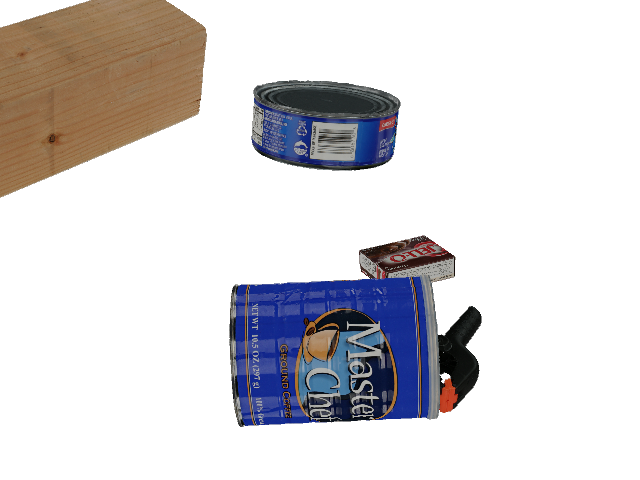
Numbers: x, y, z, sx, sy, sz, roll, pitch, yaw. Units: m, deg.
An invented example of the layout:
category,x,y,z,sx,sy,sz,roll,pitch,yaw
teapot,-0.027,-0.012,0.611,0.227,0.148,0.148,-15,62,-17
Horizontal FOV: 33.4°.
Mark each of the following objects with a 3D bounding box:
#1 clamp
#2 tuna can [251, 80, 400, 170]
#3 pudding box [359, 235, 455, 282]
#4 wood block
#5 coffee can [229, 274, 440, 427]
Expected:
category,x,y,z,sx,sy,sz,roll,pitch,yaw
clamp,0.124,0.111,1.073,0.120,0.039,0.171,-9,30,-9
tuna can,0.003,-0.068,0.623,0.086,0.034,0.086,4,20,-2
pudding box,0.124,0.033,1.534,0.113,0.039,0.090,-15,24,-19
wood block,-0.200,-0.125,0.861,0.090,0.091,0.205,36,45,27
coffee can,0.010,0.079,0.762,0.140,0.103,0.103,-3,0,2
